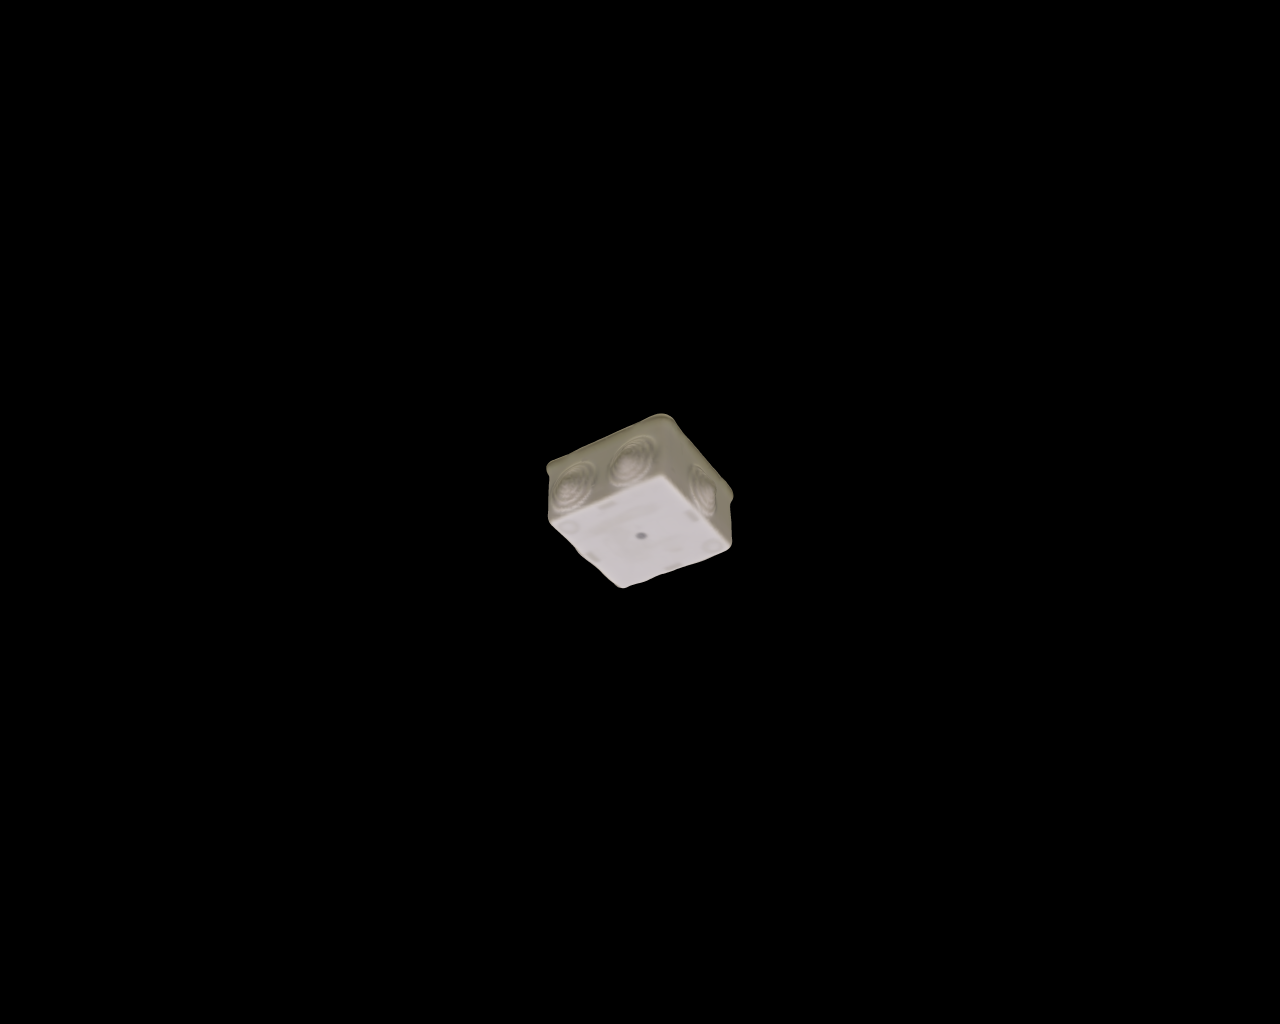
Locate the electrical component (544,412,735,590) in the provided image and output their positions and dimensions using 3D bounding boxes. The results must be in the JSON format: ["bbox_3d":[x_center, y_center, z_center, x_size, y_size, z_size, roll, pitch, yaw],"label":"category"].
[{"bbox_3d":[0.001,-0.003,0.650,0.099,0.048,0.099,-22,-45,24],"label":"electrical component"}]
